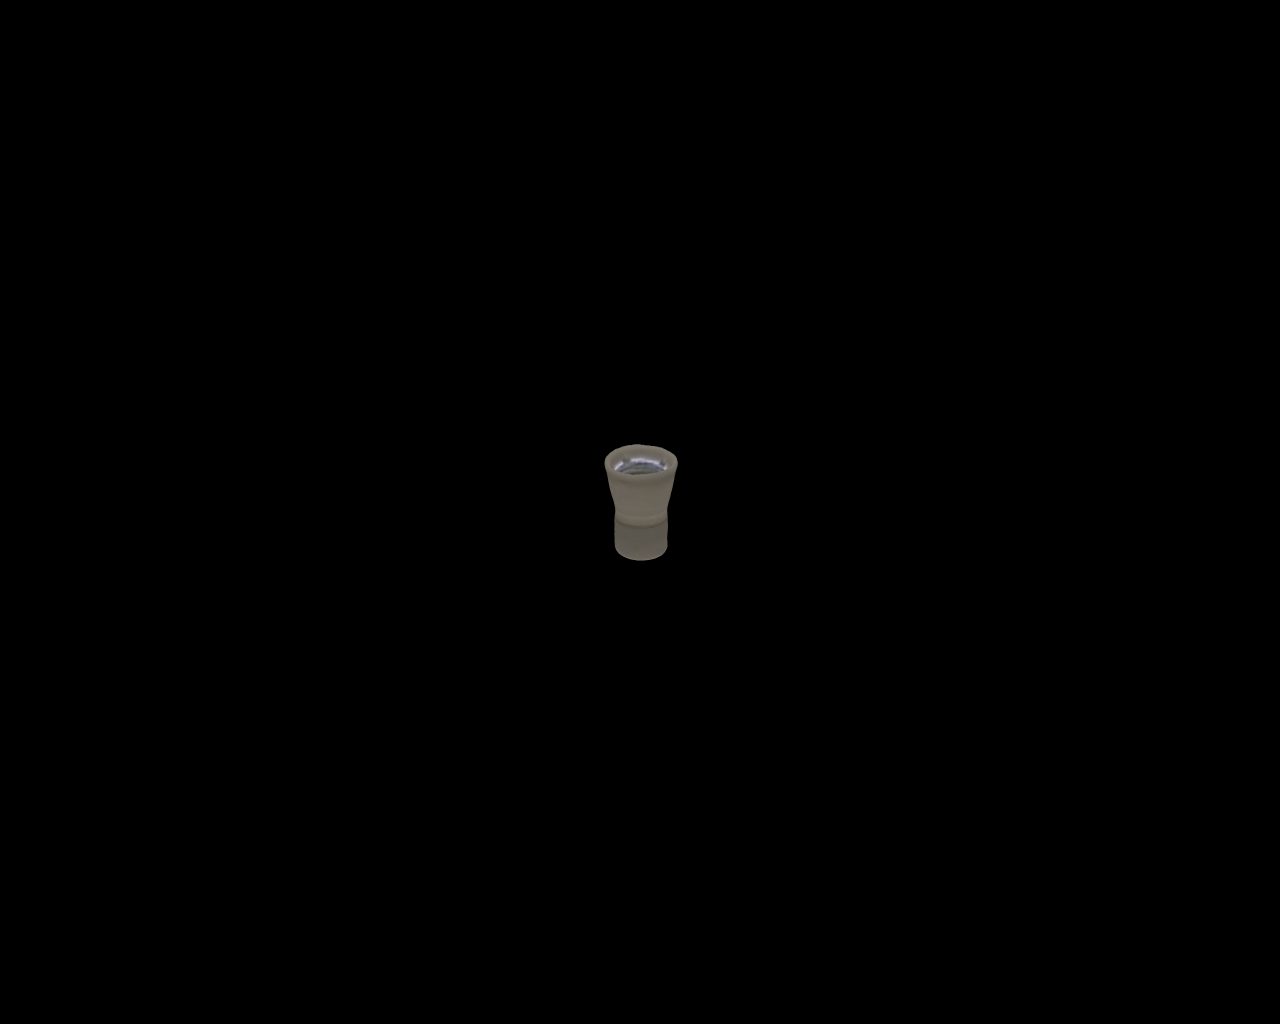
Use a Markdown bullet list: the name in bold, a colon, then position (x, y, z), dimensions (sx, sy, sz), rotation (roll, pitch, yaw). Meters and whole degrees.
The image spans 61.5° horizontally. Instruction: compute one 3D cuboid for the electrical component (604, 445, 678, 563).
- **electrical component**: position (0.001, -0.003, 0.650), dimensions (0.044, 0.065, 0.044), rotation (0, 26, 0)
